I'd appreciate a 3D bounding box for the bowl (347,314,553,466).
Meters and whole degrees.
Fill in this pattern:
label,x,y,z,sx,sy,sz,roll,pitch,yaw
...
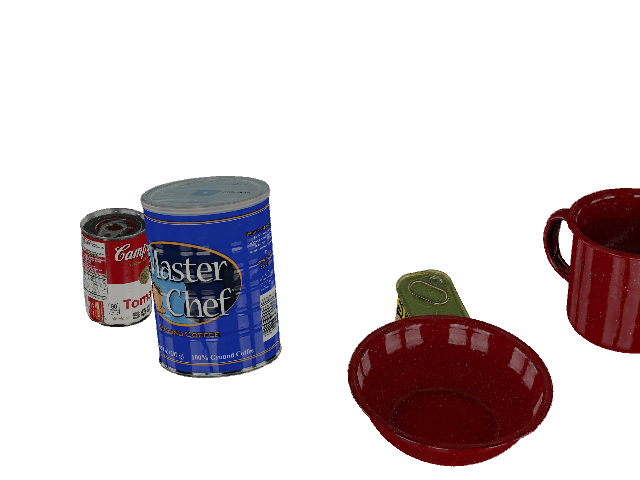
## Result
label,x,y,z,sx,sy,sz,roll,pitch,yaw
bowl,0.101,0.128,0.855,0.162,0.055,0.162,1,34,-1

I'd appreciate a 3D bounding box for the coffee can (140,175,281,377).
label,x,y,z,sx,sy,sz,roll,pitch,yaw
coffee can,-0.087,0.027,0.867,0.103,0.140,0.103,-4,16,1

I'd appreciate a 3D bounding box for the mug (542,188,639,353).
label,x,y,z,sx,sy,sz,roll,pitch,yaw
mug,0.201,0.018,0.724,0.117,0.081,0.093,25,41,38

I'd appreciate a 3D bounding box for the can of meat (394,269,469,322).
label,x,y,z,sx,sy,sz,roll,pitch,yaw
can of meat,0.110,0.095,1.062,0.057,0.084,0.102,-11,47,-12

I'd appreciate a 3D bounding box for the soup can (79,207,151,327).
label,x,y,z,sx,sy,sz,roll,pitch,yaw
soup can,-0.204,0.027,1.071,0.068,0.102,0.068,2,26,-1
